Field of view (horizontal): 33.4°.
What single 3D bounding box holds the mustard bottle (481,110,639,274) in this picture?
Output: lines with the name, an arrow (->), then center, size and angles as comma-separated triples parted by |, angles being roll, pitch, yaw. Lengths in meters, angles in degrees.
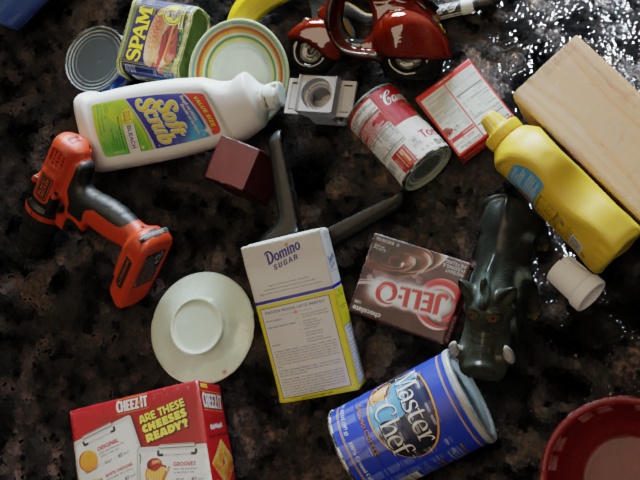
mustard bottle -> 0.230, -0.056, 1.057 | 0.058, 0.096, 0.192 | -41, 76, -4

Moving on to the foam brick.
foam brick -> -0.085, -0.077, 1.212 | 0.053, 0.078, 0.051 | 22, 86, 22

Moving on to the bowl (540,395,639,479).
bowl -> 0.295, 0.232, 1.022 | 0.162, 0.055, 0.162 | -4, 78, 19

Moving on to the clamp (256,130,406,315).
clamp -> -0.008, 0.001, 1.180 | 0.164, 0.036, 0.210 | 20, 97, 9

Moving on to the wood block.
wood block -> 0.300, -0.094, 1.068 | 0.090, 0.090, 0.206 | -43, 69, 7

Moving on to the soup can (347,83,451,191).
soup can -> 0.086, -0.112, 1.161 | 0.068, 0.068, 0.102 | -42, 69, 7

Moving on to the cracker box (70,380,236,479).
cracker box -> -0.177, 0.278, 1.177 | 0.164, 0.072, 0.214 | -15, 73, 15

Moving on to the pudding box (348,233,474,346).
pudding box -> 0.098, 0.053, 1.139 | 0.114, 0.039, 0.090 | 18, 86, 23

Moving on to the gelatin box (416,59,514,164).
gelatin box -> 0.159, -0.140, 1.161 | 0.073, 0.030, 0.089 | -37, 70, 8

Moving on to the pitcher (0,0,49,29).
pitcher -> -0.350, -0.393, 1.356 | 0.145, 0.149, 0.243 | 45, 100, 6

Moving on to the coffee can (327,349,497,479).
coffee can -> 0.093, 0.187, 1.079 | 0.140, 0.102, 0.103 | -30, 71, 12

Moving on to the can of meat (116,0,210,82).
can of meat -> -0.189, -0.239, 1.294 | 0.084, 0.057, 0.102 | 13, 84, 19

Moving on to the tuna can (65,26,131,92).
tuna can -> -0.273, -0.221, 1.333 | 0.086, 0.033, 0.086 | -4, 78, 19

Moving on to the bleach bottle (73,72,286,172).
bleach bottle -> -0.160, -0.150, 1.247 | 0.251, 0.068, 0.102 | -11, 95, 21

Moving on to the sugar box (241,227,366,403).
sugar box -> -0.017, 0.081, 1.147 | 0.093, 0.048, 0.176 | -13, 90, 15

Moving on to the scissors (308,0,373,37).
scissors -> -0.020, -0.281, 1.263 | 0.202, 0.016, 0.096 | 20, 87, 23

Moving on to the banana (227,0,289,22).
banana -> -0.041, -0.282, 1.247 | 0.198, 0.037, 0.069 | -27, 100, 26

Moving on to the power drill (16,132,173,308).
power drill -> -0.273, -0.007, 1.257 | 0.188, 0.057, 0.185 | 40, 124, 15

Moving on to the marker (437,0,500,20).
marker -> 0.141, -0.257, 1.197 | 0.121, 0.020, 0.020 | -10, 76, 19
